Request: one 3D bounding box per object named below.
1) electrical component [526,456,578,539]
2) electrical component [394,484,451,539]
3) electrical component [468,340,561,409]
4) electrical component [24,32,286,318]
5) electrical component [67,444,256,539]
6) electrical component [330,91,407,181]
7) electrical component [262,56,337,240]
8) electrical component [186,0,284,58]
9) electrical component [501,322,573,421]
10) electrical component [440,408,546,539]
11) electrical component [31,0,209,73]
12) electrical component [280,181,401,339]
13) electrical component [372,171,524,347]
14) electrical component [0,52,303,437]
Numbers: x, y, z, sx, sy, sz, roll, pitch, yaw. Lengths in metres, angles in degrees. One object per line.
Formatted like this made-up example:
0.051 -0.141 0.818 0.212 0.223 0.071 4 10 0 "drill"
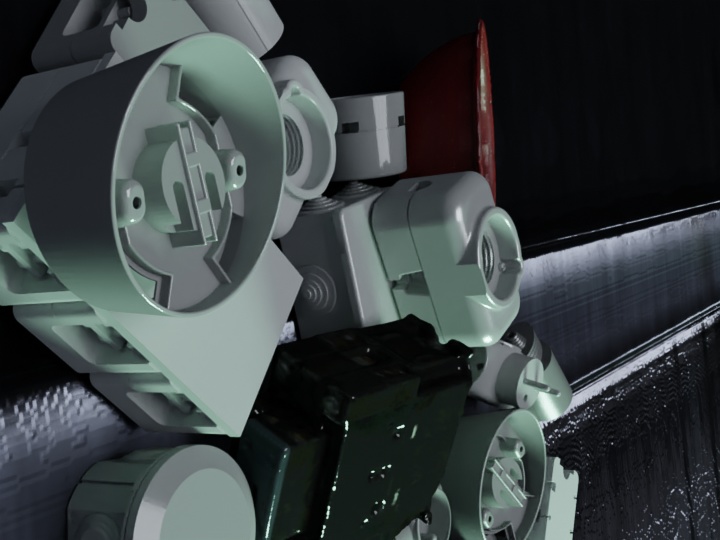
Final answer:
0.122 0.186 0.795 0.050 0.056 0.089 40 54 -49 "electrical component"
0.018 0.157 0.645 0.079 0.044 0.077 -21 104 -56 "electrical component"
0.102 0.074 0.757 0.077 0.079 0.044 28 79 -53 "electrical component"
-0.070 -0.032 0.393 0.099 0.064 0.099 10 78 -56 "electrical component"
-0.087 0.118 0.479 0.080 0.051 0.080 10 78 -57 "electrical component"
0.001 -0.079 0.638 0.055 0.055 0.047 -23 109 -56 "electrical component"
-0.052 -0.061 0.547 0.053 0.059 0.095 55 43 -39 "electrical component"
-0.076 -0.144 0.534 0.081 0.043 0.043 57 42 -37 "electrical component"
0.131 0.076 0.834 0.081 0.043 0.043 57 42 -36 "electrical component"
0.090 0.144 0.737 0.099 0.064 0.099 7 80 -45 "electrical component"
-0.096 -0.084 0.484 0.089 0.056 0.050 50 47 -43 "electrical component"
0.000 0.000 0.632 0.100 0.048 0.099 -28 110 -55 "electrical component"
0.054 -0.005 0.612 0.054 0.059 0.095 -45 123 -50 "electrical component"
-0.100 -0.005 0.463 0.150 0.062 0.089 53 45 -40 "electrical component"
